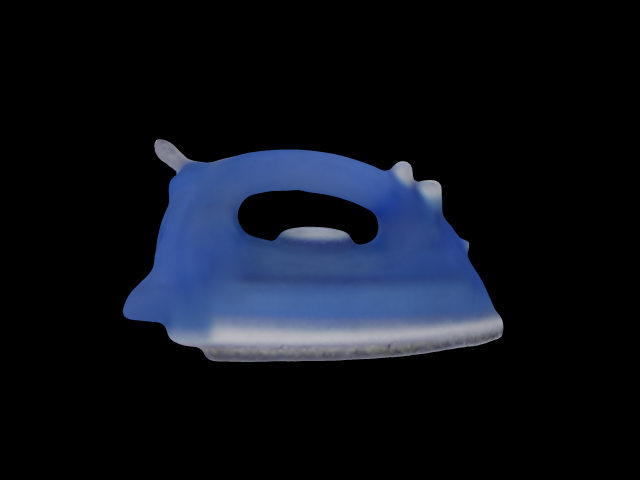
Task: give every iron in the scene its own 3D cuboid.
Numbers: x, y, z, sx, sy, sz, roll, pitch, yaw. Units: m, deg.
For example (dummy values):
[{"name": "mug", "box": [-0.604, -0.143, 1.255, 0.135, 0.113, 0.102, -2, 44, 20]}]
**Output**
[{"name": "iron", "box": [0.004, 0.001, 0.400, 0.258, 0.141, 0.118, -1, 7, -5]}]
